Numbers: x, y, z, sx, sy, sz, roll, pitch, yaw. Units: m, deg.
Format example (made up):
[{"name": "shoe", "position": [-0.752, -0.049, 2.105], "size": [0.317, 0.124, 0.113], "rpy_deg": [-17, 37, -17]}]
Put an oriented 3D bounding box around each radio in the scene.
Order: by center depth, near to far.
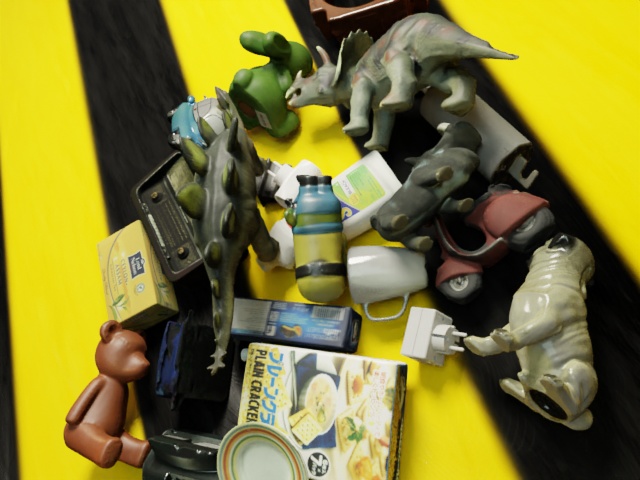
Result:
[{"name": "radio", "position": [-0.229, -0.034, 0.924], "size": [0.131, 0.073, 0.230], "rpy_deg": [-36, 60, 6]}]

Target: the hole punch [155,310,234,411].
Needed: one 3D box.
[{"name": "hole punch", "position": [-0.202, 0.184, 0.807], "size": [0.092, 0.115, 0.142], "rpy_deg": [-5, 67, 30]}]

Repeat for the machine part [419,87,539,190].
[{"name": "machine part", "position": [0.224, -0.161, 0.783], "size": [0.079, 0.079, 0.243], "rpy_deg": [-39, 61, 4]}]

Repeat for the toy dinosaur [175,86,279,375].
[{"name": "toy dinosaur", "position": [-0.132, -0.039, 0.745], "size": [0.105, 0.198, 0.471], "rpy_deg": [-12, 65, 6]}]

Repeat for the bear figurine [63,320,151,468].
[{"name": "bear figurine", "position": [-0.304, 0.232, 0.827], "size": [0.132, 0.120, 0.196], "rpy_deg": [14, 70, 23]}]

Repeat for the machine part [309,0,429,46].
[{"name": "machine part", "position": [0.086, -0.453, 0.956], "size": [0.201, 0.087, 0.201], "rpy_deg": [-10, 67, 20]}]

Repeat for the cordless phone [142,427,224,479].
[{"name": "cordless phone", "position": [-0.183, 0.367, 0.751], "size": [0.147, 0.088, 0.184], "rpy_deg": [3, 82, 22]}]

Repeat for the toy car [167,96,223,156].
[{"name": "toy car", "position": [-0.198, -0.194, 0.929], "size": [0.103, 0.109, 0.162], "rpy_deg": [-40, 29, 14]}]

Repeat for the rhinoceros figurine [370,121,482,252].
[{"name": "rhinoceros figurine", "position": [0.149, -0.072, 0.720], "size": [0.190, 0.073, 0.112], "rpy_deg": [-51, 24, 3]}]

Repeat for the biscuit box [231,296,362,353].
[{"name": "biscuit box", "position": [-0.043, 0.124, 0.788], "size": [0.203, 0.062, 0.059], "rpy_deg": [3, 70, 23]}]

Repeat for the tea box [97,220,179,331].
[{"name": "tea box", "position": [-0.315, 0.064, 0.925], "size": [0.098, 0.068, 0.170], "rpy_deg": [-29, 60, 10]}]

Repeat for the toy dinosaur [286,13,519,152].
[{"name": "toy dinosaur", "position": [0.116, -0.250, 0.768], "size": [0.405, 0.131, 0.192], "rpy_deg": [-12, 74, 52]}]

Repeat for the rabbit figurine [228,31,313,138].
[{"name": "rabbit figurine", "position": [-0.085, -0.291, 0.940], "size": [0.121, 0.158, 0.170], "rpy_deg": [17, 61, 38]}]

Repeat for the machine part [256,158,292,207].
[{"name": "machine part", "position": [-0.118, -0.102, 0.927], "size": [0.139, 0.039, 0.084], "rpy_deg": [9, 78, 24]}]

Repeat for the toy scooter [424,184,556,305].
[{"name": "toy scooter", "position": [0.213, -0.013, 0.732], "size": [0.184, 0.075, 0.135], "rpy_deg": [-41, 58, 8]}]

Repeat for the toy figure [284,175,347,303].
[{"name": "toy figure", "position": [-0.005, -0.002, 0.752], "size": [0.082, 0.089, 0.180], "rpy_deg": [-1, 96, 18]}]

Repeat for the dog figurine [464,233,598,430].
[{"name": "dog figurine", "position": [0.297, 0.103, 0.644], "size": [0.190, 0.121, 0.172], "rpy_deg": [-40, 95, -18]}]

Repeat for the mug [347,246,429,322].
[{"name": "mug", "position": [0.098, 0.056, 0.749], "size": [0.107, 0.080, 0.109], "rpy_deg": [-9, 70, 13]}]
